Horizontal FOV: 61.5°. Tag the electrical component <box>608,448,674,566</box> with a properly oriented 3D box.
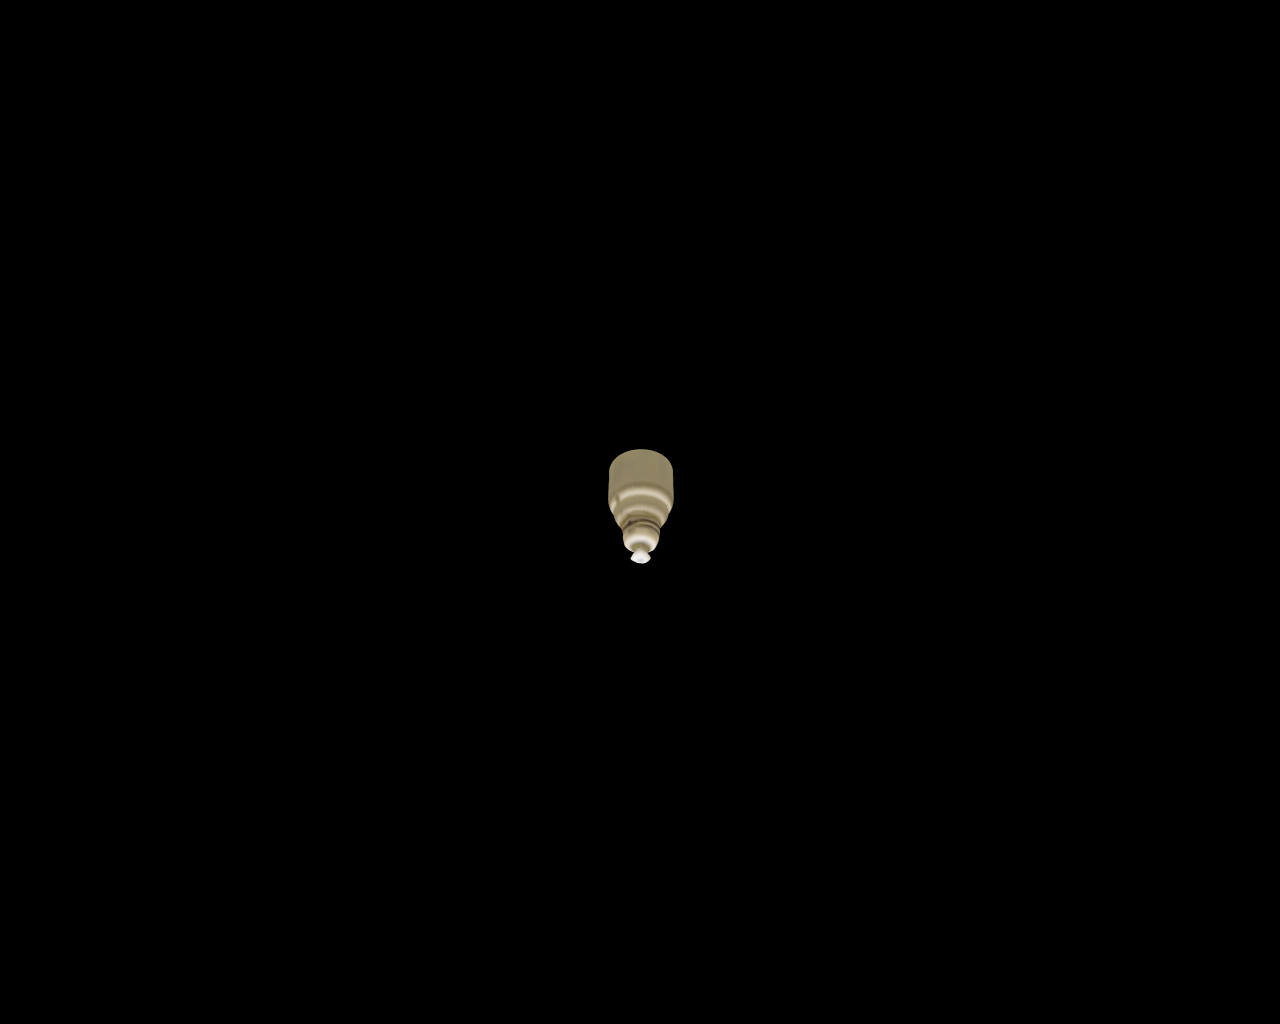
[{"bbox_3d":[0.001,-0.003,0.650,0.040,0.078,0.040,0,-38,0],"label":"electrical component"}]
